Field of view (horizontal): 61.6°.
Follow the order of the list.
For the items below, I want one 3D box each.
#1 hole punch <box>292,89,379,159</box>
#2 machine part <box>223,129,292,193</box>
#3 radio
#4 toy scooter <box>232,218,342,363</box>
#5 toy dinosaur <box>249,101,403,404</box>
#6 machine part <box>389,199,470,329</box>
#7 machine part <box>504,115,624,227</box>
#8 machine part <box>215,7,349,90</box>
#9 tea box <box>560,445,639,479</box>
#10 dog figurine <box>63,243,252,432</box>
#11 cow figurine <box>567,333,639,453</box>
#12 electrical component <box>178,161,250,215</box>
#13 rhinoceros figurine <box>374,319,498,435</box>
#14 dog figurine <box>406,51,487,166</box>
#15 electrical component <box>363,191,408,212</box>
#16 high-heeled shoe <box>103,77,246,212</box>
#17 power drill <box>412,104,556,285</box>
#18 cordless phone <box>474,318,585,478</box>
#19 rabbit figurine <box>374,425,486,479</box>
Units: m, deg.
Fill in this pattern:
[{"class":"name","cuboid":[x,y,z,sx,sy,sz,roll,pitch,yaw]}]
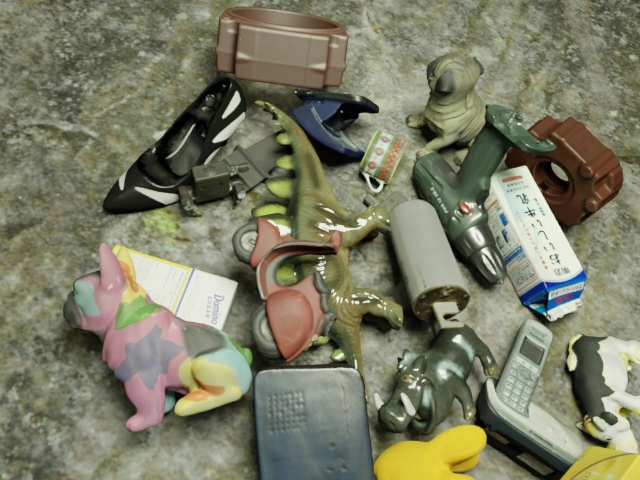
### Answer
[{"class":"hole punch","cuboid":[0.021,-0.183,0.847,0.116,0.142,0.092,16,102,21]},{"class":"machine part","cuboid":[-0.086,-0.136,0.852,0.139,0.039,0.084,-36,71,-21]},{"class":"radio","cuboid":[-0.005,0.260,0.627,0.131,0.073,0.229,-6,81,-3]},{"class":"toy scooter","cuboid":[-0.027,0.051,0.661,0.135,0.075,0.184,-16,77,2]},{"class":"toy dinosaur","cuboid":[-0.002,-0.002,0.765,0.199,0.105,0.471,-5,67,-11]},{"class":"machine part","cuboid":[0.144,0.025,0.742,0.079,0.079,0.243,1,44,-9]},{"class":"machine part","cuboid":[0.373,-0.104,0.842,0.056,0.179,0.179,-34,75,-18]},{"class":"machine part","cuboid":[-0.060,-0.312,0.859,0.201,0.087,0.202,6,31,-6]},{"class":"tea box","cuboid":[0.304,0.321,0.595,0.169,0.068,0.098,-25,94,-31]},{"class":"dog figurine","cuboid":[-0.194,0.102,0.640,0.192,0.108,0.219,-18,89,-1]},{"class":"cow figurine","cuboid":[0.394,0.215,0.749,0.098,0.068,0.167,15,60,4]},{"class":"electrical component","cuboid":[-0.154,-0.074,0.785,0.102,0.078,0.045,-12,68,-25]},{"class":"rhinoceros figurine","cuboid":[0.150,0.180,0.697,0.190,0.073,0.112,-39,102,-32]},{"class":"dog figurine","cuboid":[0.239,-0.217,0.858,0.172,0.190,0.121,-15,69,-17]},{"class":"electrical component","cuboid":[0.116,-0.046,0.851,0.094,0.021,0.063,43,66,12]},{"class":"high-heeled shoe","cuboid":[-0.208,-0.135,0.771,0.249,0.145,0.086,-40,76,-25]},{"class":"power drill","cuboid":[0.248,-0.077,0.792,0.086,0.207,0.232,-13,55,-33]},{"class":"cordless phone","cuboid":[0.301,0.209,0.731,0.147,0.088,0.184,33,60,7]},{"class":"rabbit figurine","cuboid":[0.152,0.301,0.649,0.173,0.121,0.162,28,60,25]}]
